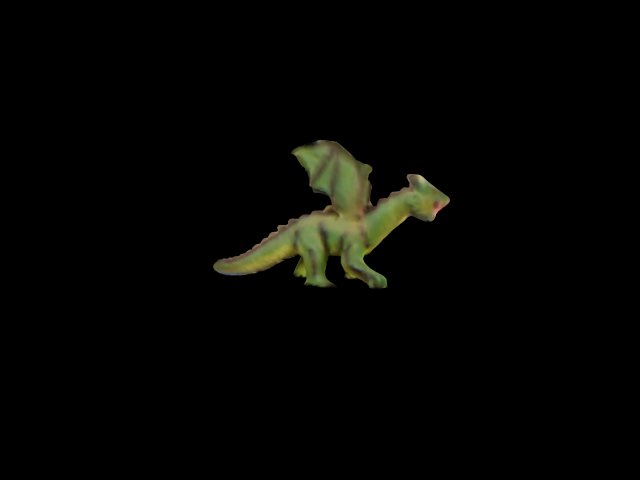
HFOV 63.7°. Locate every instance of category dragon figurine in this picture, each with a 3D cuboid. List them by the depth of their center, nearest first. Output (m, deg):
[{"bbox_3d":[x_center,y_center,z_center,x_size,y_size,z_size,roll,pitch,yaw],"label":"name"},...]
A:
[{"bbox_3d":[0.003,-0.043,0.850,0.410,0.241,0.123,2,8,14],"label":"dragon figurine"}]
